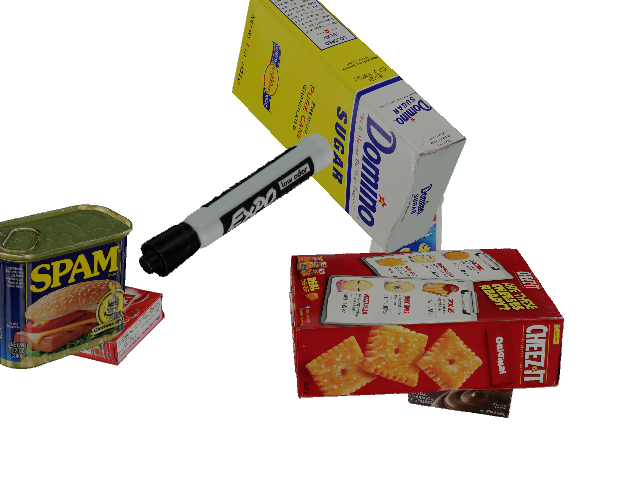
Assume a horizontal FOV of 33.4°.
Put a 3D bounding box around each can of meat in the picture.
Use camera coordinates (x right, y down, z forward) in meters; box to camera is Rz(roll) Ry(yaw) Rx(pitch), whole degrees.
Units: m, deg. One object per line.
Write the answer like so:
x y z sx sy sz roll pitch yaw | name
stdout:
-0.179 0.030 0.718 0.058 0.084 0.101 25 29 38 | can of meat

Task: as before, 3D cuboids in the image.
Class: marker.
-0.040 -0.018 0.524 0.120 0.020 0.020 -36 22 -33 | marker

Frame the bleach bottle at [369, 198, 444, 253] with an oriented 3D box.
0.102 0.010 1.347 0.102 0.251 0.068 -3 16 -18 | bleach bottle

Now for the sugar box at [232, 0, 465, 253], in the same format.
0.012 -0.084 0.710 0.048 0.176 0.093 -23 -32 -31 | sugar box

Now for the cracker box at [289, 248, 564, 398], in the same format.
0.082 0.068 0.920 0.213 0.072 0.164 -1 20 -3 | cracker box

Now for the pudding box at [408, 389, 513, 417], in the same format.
0.156 0.139 1.164 0.113 0.090 0.039 7 22 5 | pudding box

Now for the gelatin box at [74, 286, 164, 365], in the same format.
-0.196 0.073 0.977 0.073 0.030 0.089 11 31 19 | gelatin box
